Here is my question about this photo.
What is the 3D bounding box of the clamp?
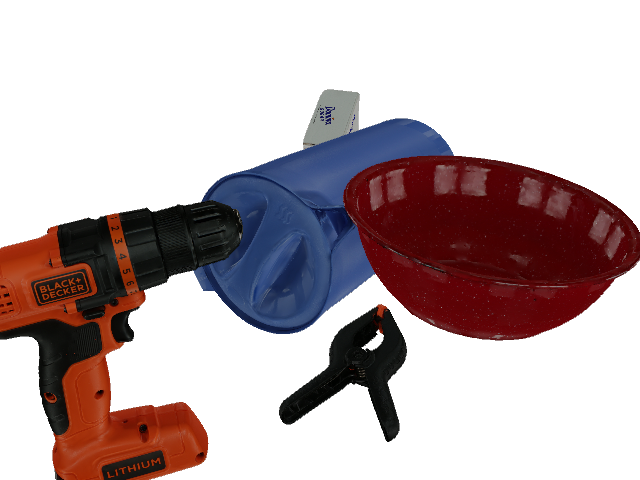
[{"bbox_3d":[0.048,0.133,1.065,0.120,0.039,0.171,17,48,23],"label":"clamp"}]

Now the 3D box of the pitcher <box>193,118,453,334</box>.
[{"bbox_3d":[0.010,-0.023,0.916,0.149,0.145,0.242,27,33,25],"label":"pitcher"}]

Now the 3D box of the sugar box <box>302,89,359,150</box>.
[{"bbox_3d":[0.011,-0.063,1.124,0.048,0.176,0.093,8,46,11],"label":"sugar box"}]

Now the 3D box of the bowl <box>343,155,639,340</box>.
[{"bbox_3d":[0.089,0.008,0.585,0.162,0.055,0.162,6,25,-3],"label":"bowl"}]

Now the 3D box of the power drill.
[{"bbox_3d":[-0.129,0.070,0.707,0.184,0.187,0.057,-13,27,-7],"label":"power drill"}]
